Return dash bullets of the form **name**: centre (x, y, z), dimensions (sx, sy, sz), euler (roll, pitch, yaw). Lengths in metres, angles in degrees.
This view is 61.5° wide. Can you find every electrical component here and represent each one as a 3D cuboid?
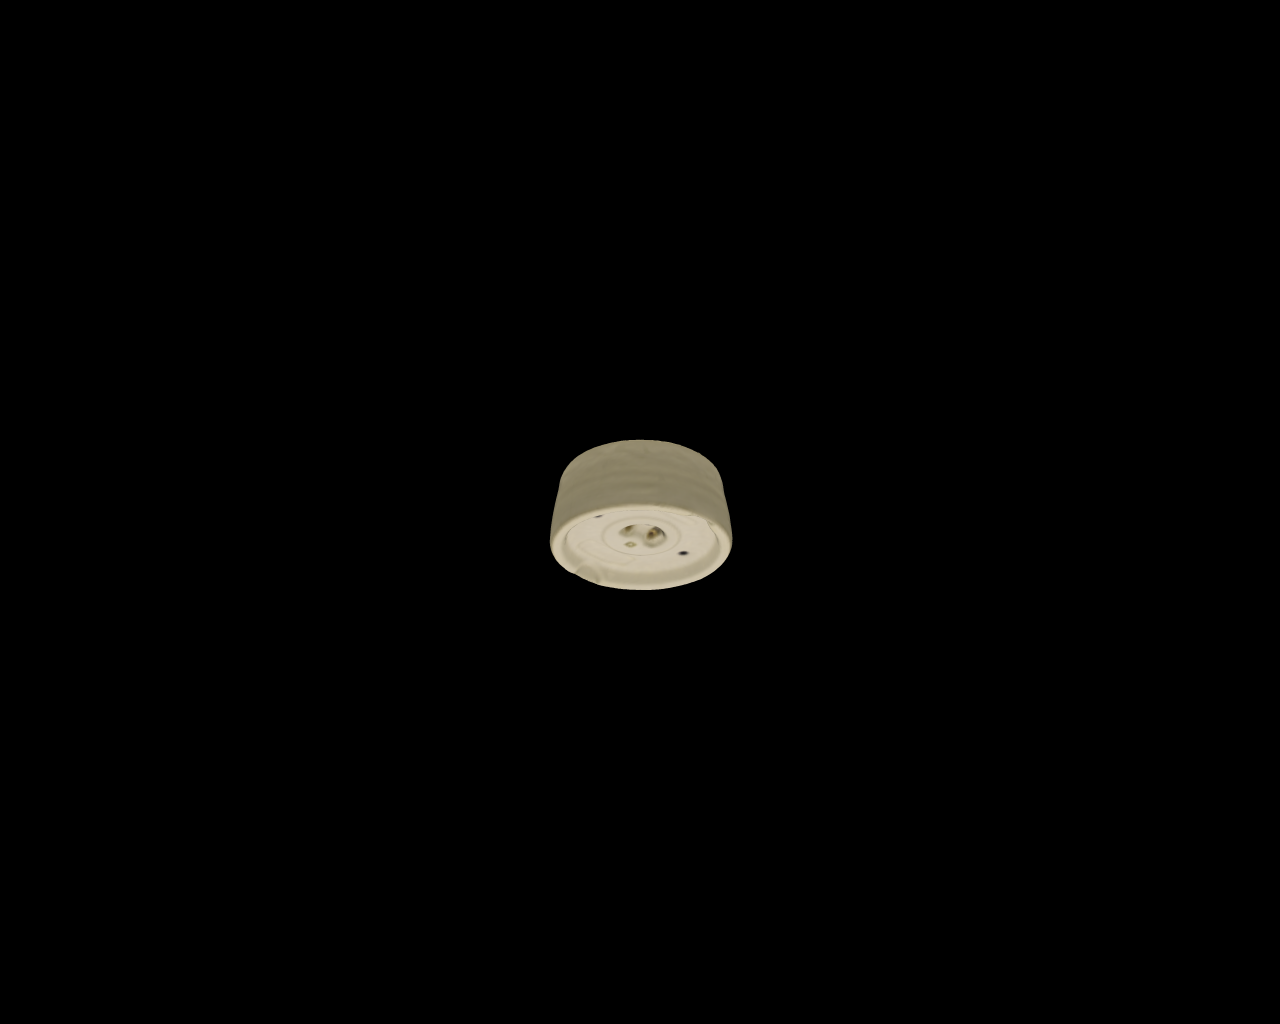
- **electrical component**: centre (0.001, -0.003, 0.650), dimensions (0.108, 0.060, 0.108), euler (0, -30, 0)
